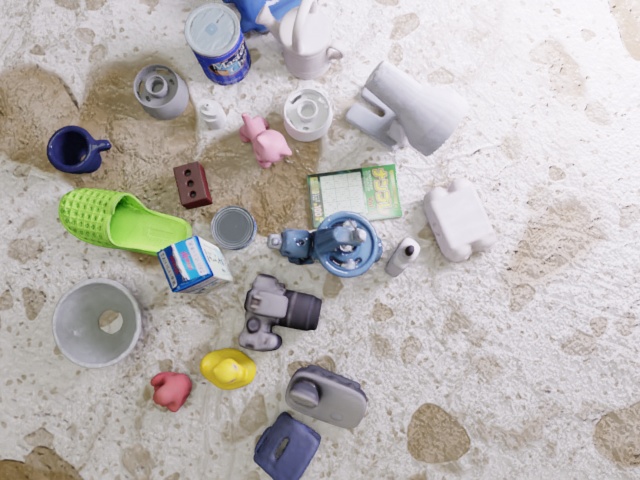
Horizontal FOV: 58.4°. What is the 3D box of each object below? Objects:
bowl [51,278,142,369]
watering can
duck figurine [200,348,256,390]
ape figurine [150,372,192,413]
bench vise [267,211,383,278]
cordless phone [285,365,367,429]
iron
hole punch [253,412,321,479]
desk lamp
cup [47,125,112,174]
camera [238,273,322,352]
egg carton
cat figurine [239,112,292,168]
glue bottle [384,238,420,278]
[{"bbox_3d":[-0.408,0.156,1.081,0.167,0.075,0.167,0,83,2],"label":"bowl"},{"bbox_3d":[-0.035,-0.389,1.080,0.173,0.194,0.101,0,83,2],"label":"watering can"},{"bbox_3d":[-0.175,0.241,1.058,0.104,0.086,0.077,11,83,3],"label":"duck figurine"},{"bbox_3d":[-0.279,0.281,1.052,0.076,0.092,0.078,-17,82,0],"label":"ape figurine"},{"bbox_3d":[0.012,0.015,1.014,0.207,0.220,0.121,-15,82,0],"label":"bench vise"},{"bbox_3d":[0.009,0.283,0.997,0.147,0.185,0.094,17,83,4],"label":"cordless phone"},{"bbox_3d":[-0.070,-0.523,1.125,0.258,0.141,0.118,-31,83,-2],"label":"iron"},{"bbox_3d":[-0.063,0.380,1.034,0.101,0.091,0.109,32,85,5],"label":"hole punch"},{"bbox_3d":[0.151,-0.235,1.046,0.203,0.213,0.118,33,85,6],"label":"desk lamp"},{"bbox_3d":[-0.452,-0.168,1.113,0.117,0.095,0.092,-11,82,0],"label":"cup"},{"bbox_3d":[-0.071,0.142,1.060,0.136,0.101,0.143,11,83,3],"label":"camera"},{"bbox_3d":[0.263,-0.038,1.090,0.107,0.069,0.150,-23,83,-1],"label":"egg carton"},{"bbox_3d":[-0.108,-0.192,1.095,0.067,0.118,0.128,-38,83,-3],"label":"cat figurine"},{"bbox_3d":[0.153,0.027,1.032,0.037,0.173,0.078,36,85,6],"label":"glue bottle"}]
